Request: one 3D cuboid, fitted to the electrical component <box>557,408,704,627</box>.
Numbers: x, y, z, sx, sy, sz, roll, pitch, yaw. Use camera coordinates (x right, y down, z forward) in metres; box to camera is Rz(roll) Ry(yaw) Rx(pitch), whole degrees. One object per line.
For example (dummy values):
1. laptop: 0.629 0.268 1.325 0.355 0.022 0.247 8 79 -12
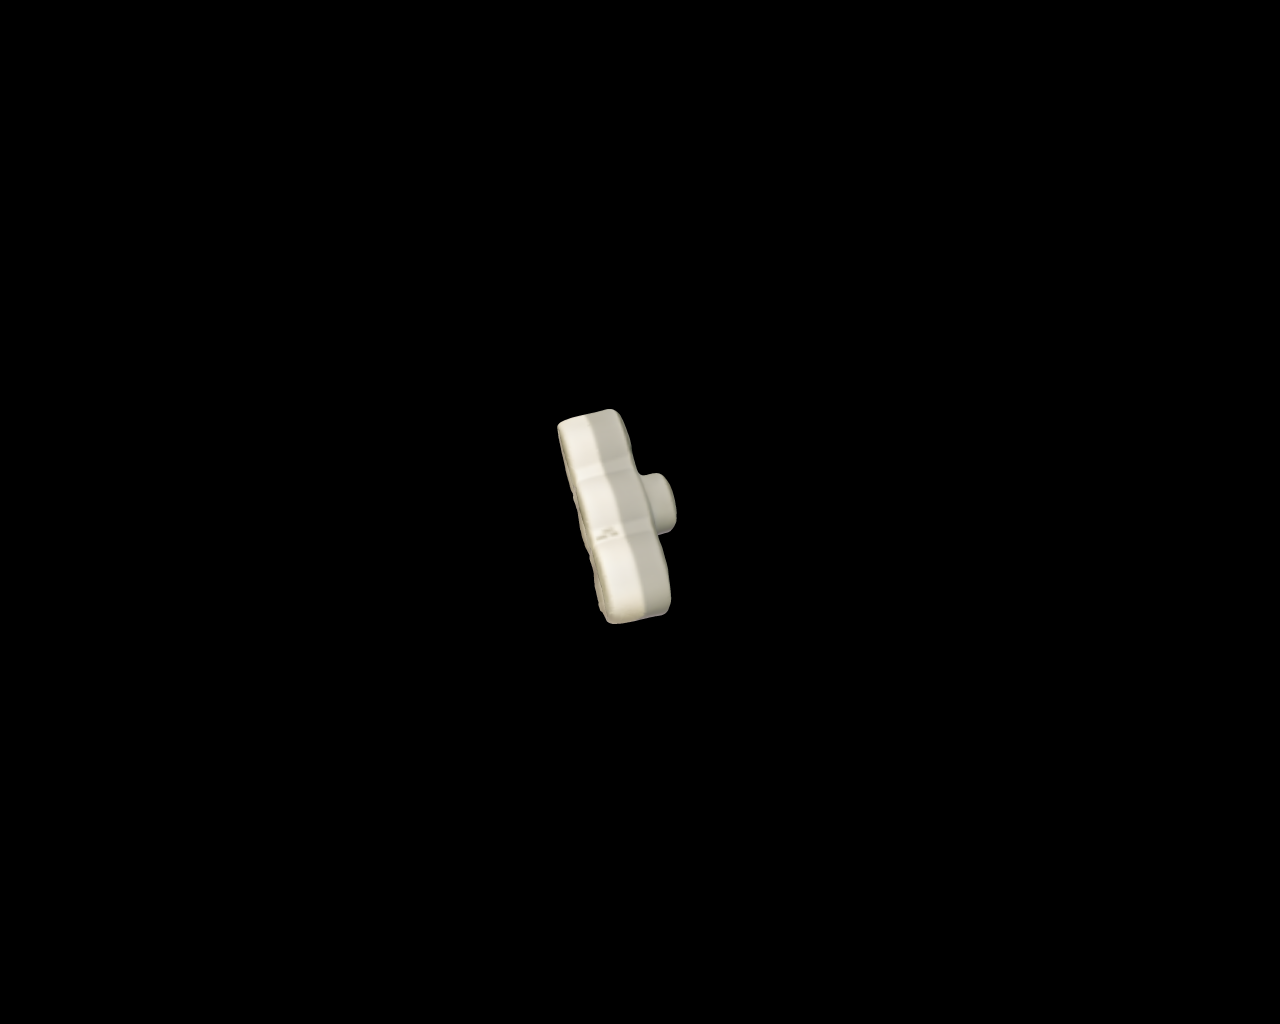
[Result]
1. electrical component: 0.001 -0.003 0.650 0.074 0.138 0.052 -13 -28 -7
